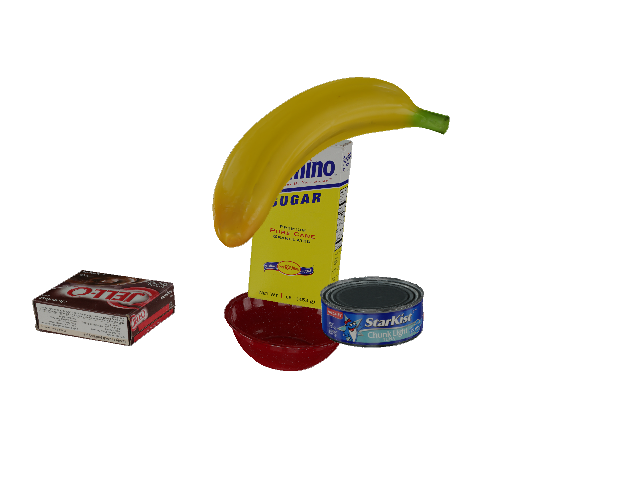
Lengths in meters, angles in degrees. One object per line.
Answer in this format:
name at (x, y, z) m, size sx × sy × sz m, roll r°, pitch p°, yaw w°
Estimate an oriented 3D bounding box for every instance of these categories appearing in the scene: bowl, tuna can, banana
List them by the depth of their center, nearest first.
banana at (-0.005, -0.059, 0.640) m, size 0.070 × 0.037 × 0.197 m, roll 32°, pitch 46°, yaw 31°
tuna can at (0.043, 0.059, 0.883) m, size 0.086 × 0.034 × 0.086 m, roll -2°, pitch 16°, yaw 0°
bowl at (-0.042, 0.118, 1.344) m, size 0.162 × 0.055 × 0.162 m, roll 5°, pitch 23°, yaw -2°

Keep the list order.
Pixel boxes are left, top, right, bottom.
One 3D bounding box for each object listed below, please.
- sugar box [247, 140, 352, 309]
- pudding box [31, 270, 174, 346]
sugar box at (-0.022, -0.022, 1.120) m, size 0.093 × 0.176 × 0.048 m, roll 8°, pitch 15°, yaw 14°
pudding box at (-0.216, 0.066, 1.071) m, size 0.114 × 0.039 × 0.089 m, roll 5°, pitch 19°, yaw 21°
